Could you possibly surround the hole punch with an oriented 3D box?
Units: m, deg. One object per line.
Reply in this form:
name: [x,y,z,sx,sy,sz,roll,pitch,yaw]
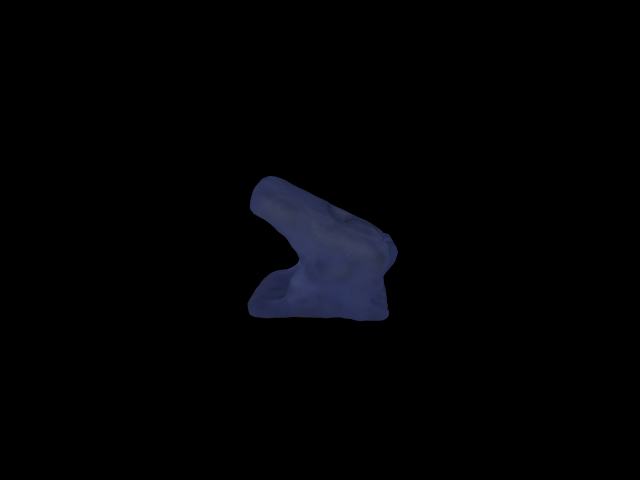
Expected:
hole punch: [0.004,0.001,0.400,0.101,0.091,0.108,0,11,3]
